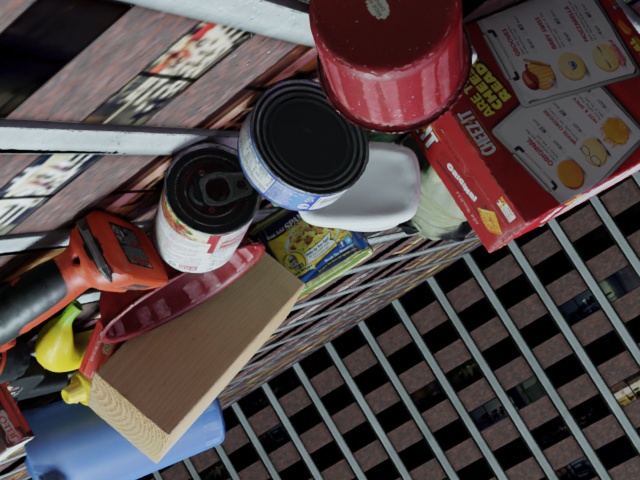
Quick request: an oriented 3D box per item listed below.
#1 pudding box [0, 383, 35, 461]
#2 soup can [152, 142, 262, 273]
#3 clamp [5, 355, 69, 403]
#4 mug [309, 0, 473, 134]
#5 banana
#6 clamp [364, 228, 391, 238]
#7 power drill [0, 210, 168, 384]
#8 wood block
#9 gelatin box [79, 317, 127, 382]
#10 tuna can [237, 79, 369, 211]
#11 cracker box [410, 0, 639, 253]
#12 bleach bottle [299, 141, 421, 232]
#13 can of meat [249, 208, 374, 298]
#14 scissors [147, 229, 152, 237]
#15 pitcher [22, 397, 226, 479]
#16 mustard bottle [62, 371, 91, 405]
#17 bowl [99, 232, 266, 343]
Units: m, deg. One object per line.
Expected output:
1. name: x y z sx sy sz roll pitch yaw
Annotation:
1. pudding box: -0.317 0.164 0.949 0.114 0.090 0.039 -36 170 31
2. soup can: -0.084 -0.020 0.774 0.068 0.068 0.102 -28 171 -21
3. clamp: -0.327 0.156 1.046 0.164 0.036 0.210 -27 172 -17
4. mug: 0.044 -0.126 0.596 0.117 0.093 0.081 -61 167 -6
5. banana: -0.237 0.102 1.039 0.069 0.037 0.198 -31 171 -6
6. clamp: 0.025 -0.004 1.316 0.120 0.039 0.171 -35 170 21
7. power drill: -0.210 0.054 0.799 0.188 0.057 0.184 -32 171 4
8. wood block: -0.119 0.101 1.030 0.205 0.091 0.090 -48 173 -31
9. gelatin box: -0.190 0.091 1.039 0.089 0.030 0.073 -42 165 -54
10. tuna can: -0.012 -0.063 0.720 0.086 0.086 0.034 -26 171 -31
11. cracker box: 0.182 -0.107 0.865 0.213 0.164 0.072 -27 168 -27
12. bleach bottle: 0.031 -0.038 0.945 0.102 0.068 0.251 0 177 0
13. can of meat: -0.007 0.001 1.096 0.102 0.084 0.057 -32 171 7
14. scissors: -0.045 -0.055 0.881 0.202 0.016 0.096 -33 171 11
15. pitcher: -0.251 0.236 1.341 0.242 0.149 0.145 -17 160 -16
16. mustard bottle: -0.224 0.149 1.280 0.191 0.058 0.096 -23 174 -39
17. bowl: -0.129 0.025 0.914 0.162 0.055 0.162 -30 171 -6
